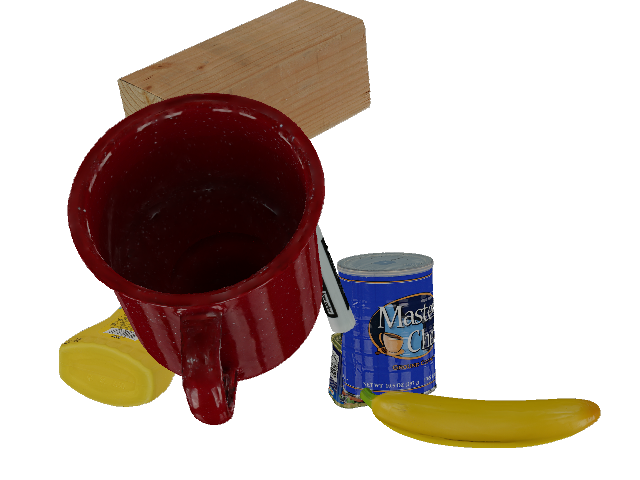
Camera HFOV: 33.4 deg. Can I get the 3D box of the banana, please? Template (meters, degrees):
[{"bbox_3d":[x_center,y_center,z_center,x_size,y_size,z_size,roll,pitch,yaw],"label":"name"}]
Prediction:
[{"bbox_3d":[0.127,0.139,0.858,0.198,0.037,0.069,5,26,8],"label":"banana"}]

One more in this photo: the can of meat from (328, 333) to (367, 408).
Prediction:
[{"bbox_3d":[0.062,0.164,1.377,0.102,0.084,0.057,-5,26,-22],"label":"can of meat"}]

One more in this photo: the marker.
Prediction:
[{"bbox_3d":[-0.001,0.015,0.762,0.020,0.121,0.020,-15,31,9],"label":"marker"}]

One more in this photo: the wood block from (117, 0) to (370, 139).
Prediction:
[{"bbox_3d":[-0.061,-0.129,0.938,0.205,0.091,0.090,-31,42,-31],"label":"wood block"}]

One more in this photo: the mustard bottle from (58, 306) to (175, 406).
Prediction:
[{"bbox_3d":[-0.153,0.088,0.994,0.096,0.058,0.191,10,20,18],"label":"mustard bottle"}]

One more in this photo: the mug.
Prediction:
[{"bbox_3d":[-0.041,0.014,0.409,0.093,0.117,0.081,-7,-32,1],"label":"mug"}]

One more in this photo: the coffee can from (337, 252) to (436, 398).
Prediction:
[{"bbox_3d":[0.072,0.090,1.147,0.103,0.140,0.103,-3,9,0],"label":"coffee can"}]
